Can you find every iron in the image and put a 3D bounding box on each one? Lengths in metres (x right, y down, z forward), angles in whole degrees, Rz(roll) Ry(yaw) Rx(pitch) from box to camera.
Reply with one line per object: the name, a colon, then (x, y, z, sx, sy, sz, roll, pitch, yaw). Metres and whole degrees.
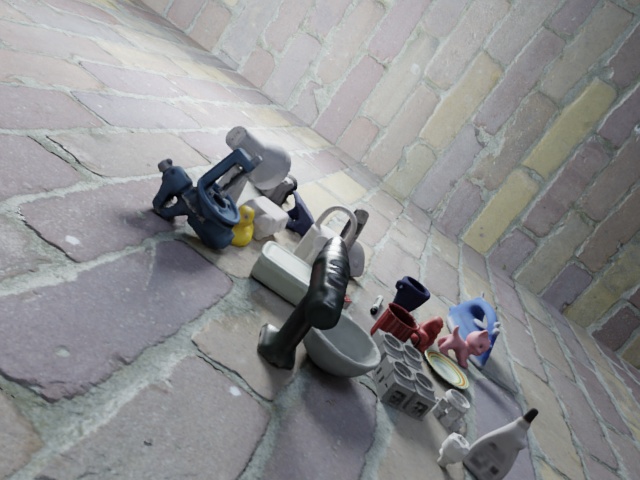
iron: (0.471, 0.257, 1.678, 0.119, 0.141, 0.258, 31, 18, -17)

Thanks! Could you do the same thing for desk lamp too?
desk lamp: (-0.195, -0.164, 1.379, 0.204, 0.213, 0.117, 13, 28, -52)

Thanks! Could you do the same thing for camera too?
camera: (-0.120, -0.181, 1.763, 0.137, 0.100, 0.142, 16, 26, -48)

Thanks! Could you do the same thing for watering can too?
watering can: (0.014, 0.006, 1.366, 0.101, 0.194, 0.172, 31, 18, -17)

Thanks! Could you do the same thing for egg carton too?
egg carton: (-0.143, -0.054, 1.434, 0.107, 0.069, 0.150, 38, 17, 6)

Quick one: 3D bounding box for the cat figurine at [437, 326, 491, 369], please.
cat figurine: (0.395, 0.274, 1.527, 0.128, 0.117, 0.067, 32, 17, -13)

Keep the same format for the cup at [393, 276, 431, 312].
cup: (0.231, 0.156, 1.559, 0.118, 0.095, 0.091, 22, 21, -38)

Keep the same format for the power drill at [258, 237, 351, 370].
power drill: (-0.020, 0.111, 0.995, 0.076, 0.208, 0.229, 32, 17, -13)

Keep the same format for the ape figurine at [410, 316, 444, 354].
ape figurine: (0.277, 0.232, 1.451, 0.078, 0.092, 0.076, 22, 22, -39)

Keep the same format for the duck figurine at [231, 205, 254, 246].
duck figurine: (-0.178, -0.039, 1.297, 0.077, 0.086, 0.105, 42, 18, 18)

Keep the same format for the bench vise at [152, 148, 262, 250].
bench vise: (-0.228, -0.112, 1.163, 0.208, 0.219, 0.121, 31, 18, -17)

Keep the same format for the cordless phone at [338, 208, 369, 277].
cordless phone: (0.093, 0.006, 1.535, 0.148, 0.185, 0.094, 15, 26, -49)

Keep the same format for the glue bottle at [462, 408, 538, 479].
glue bottle: (0.344, 0.375, 1.061, 0.078, 0.173, 0.037, 45, 19, 26)

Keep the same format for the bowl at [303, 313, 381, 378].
bowl: (0.027, 0.202, 1.073, 0.168, 0.074, 0.167, 33, 17, -11)

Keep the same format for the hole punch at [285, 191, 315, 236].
hole punch: (-0.054, -0.075, 1.627, 0.101, 0.091, 0.108, 29, 18, -23)
